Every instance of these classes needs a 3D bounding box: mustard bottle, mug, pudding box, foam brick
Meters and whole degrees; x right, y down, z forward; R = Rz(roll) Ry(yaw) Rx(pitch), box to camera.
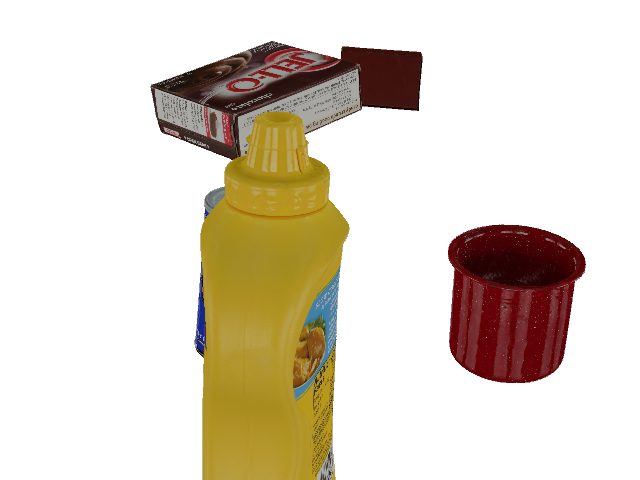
[{"bbox_3d":[-0.020,0.041,0.442,0.058,0.192,0.096,8,25,11],"label":"mustard bottle"},{"bbox_3d":[0.129,0.040,0.755,0.093,0.081,0.117,-7,29,-14],"label":"mug"},{"bbox_3d":[-0.042,-0.096,0.715,0.113,0.039,0.090,-30,36,-34],"label":"pudding box"},{"bbox_3d":[0.056,-0.153,1.005,0.078,0.051,0.053,5,15,3],"label":"foam brick"}]

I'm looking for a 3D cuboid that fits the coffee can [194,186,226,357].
[{"bbox_3d":[-0.057,0.032,0.951,0.103,0.140,0.103,6,20,-2],"label":"coffee can"}]
